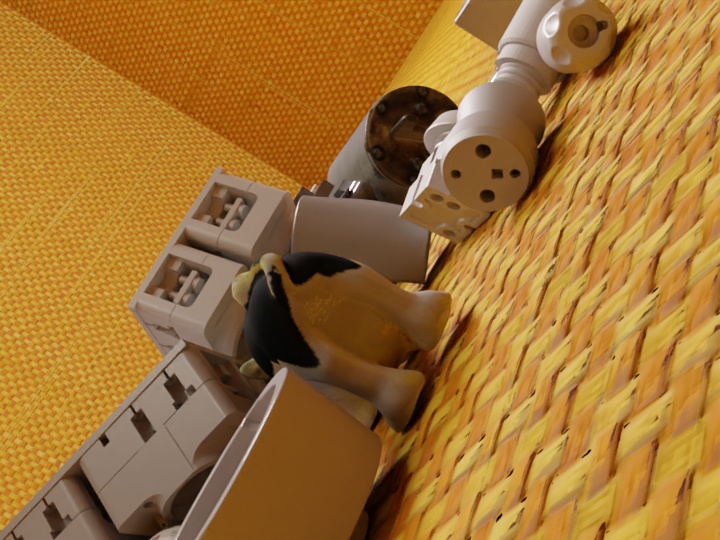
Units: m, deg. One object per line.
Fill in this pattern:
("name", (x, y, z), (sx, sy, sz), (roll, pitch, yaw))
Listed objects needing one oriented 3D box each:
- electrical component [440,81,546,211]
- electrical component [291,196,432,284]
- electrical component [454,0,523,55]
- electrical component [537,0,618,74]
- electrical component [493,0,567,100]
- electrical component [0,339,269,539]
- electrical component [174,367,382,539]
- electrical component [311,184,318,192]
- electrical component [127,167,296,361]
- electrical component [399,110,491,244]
("electrical component", (0.064, -0.060, 0.518), (0.045, 0.045, 0.055), (-55, 7, 37))
("electrical component", (0.000, 0.000, 0.628), (0.043, 0.077, 0.079), (-53, -30, -78))
("electrical component", (0.130, -0.234, 0.806), (0.108, 0.056, 0.108), (-52, 9, 50))
("electrical component", (0.102, -0.112, 0.520), (0.035, 0.035, 0.061), (-58, 3, 5))
("electrical component", (0.092, -0.112, 0.574), (0.078, 0.040, 0.040), (-60, 6, -13))
("electrical component", (-0.115, 0.135, 0.598), (0.186, 0.060, 0.105), (-46, -31, 8))
("electrical component", (-0.032, 0.101, 0.430), (0.108, 0.060, 0.108), (-58, 6, 9))
("electrical component", (-0.022, -0.035, 0.978), (0.043, 0.077, 0.079), (-57, 6, 20))
("electrical component", (-0.067, 0.037, 0.701), (0.105, 0.060, 0.186), (-61, -25, -25))
("electrical component", (0.053, -0.052, 0.583), (0.066, 0.048, 0.055), (133, 159, -65))
